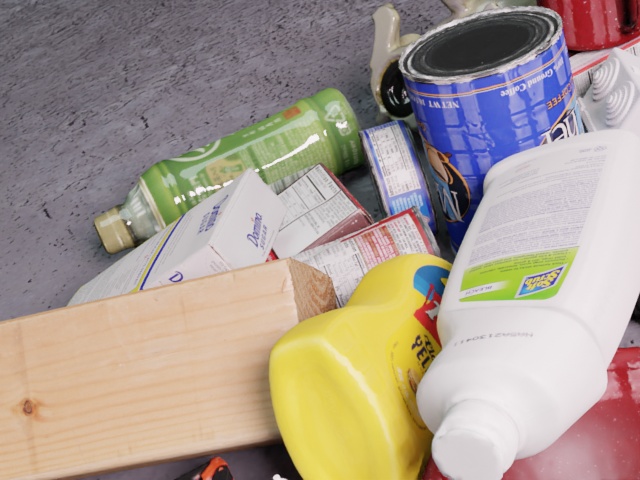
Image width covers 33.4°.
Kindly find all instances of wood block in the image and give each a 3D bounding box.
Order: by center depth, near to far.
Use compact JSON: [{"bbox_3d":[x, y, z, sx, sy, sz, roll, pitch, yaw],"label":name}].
[{"bbox_3d":[-0.094,0.079,0.592,0.206,0.091,0.090,-12,-12,14],"label":"wood block"}]

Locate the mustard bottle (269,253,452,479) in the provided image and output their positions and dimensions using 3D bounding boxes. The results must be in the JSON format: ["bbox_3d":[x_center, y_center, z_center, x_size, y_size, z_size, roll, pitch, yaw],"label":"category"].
[{"bbox_3d":[0.048,0.059,0.552,0.058,0.096,0.191,-21,7,31],"label":"mustard bottle"}]

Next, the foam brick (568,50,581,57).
[{"bbox_3d":[0.195,-0.124,0.803,0.053,0.078,0.051,-29,28,-17],"label":"foam brick"}]

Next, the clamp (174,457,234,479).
[{"bbox_3d":[-0.089,0.172,0.513,0.120,0.039,0.171,13,43,44],"label":"clamp"}]

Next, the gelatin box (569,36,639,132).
[{"bbox_3d":[0.200,-0.100,0.762,0.089,0.073,0.030,-29,29,-15],"label":"gelatin box"}]

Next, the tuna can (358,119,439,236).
[{"bbox_3d":[0.054,-0.039,0.739,0.034,0.086,0.086,-17,28,2],"label":"tuna can"}]

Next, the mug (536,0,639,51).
[{"bbox_3d":[0.195,-0.180,0.735,0.093,0.081,0.117,-24,34,-9],"label":"mug"}]

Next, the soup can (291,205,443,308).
[{"bbox_3d":[0.024,0.028,0.660,0.102,0.068,0.068,-22,28,-1],"label":"soup can"}]

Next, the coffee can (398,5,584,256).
[{"bbox_3d":[0.117,-0.063,0.681,0.103,0.140,0.103,-15,29,8],"label":"coffee can"}]

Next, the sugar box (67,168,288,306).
[{"bbox_3d":[-0.105,0.031,0.702,0.176,0.048,0.093,-29,23,31],"label":"sugar box"}]

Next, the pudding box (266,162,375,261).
[{"bbox_3d":[-0.021,0.006,0.732,0.113,0.039,0.090,-35,30,1],"label":"pudding box"}]

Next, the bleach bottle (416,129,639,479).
[{"bbox_3d":[0.098,0.028,0.508,0.103,0.068,0.250,-18,18,33],"label":"bleach bottle"}]

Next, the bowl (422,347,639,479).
[{"bbox_3d":[0.127,0.116,0.453,0.162,0.055,0.162,-16,28,9],"label":"bowl"}]

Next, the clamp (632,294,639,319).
[{"bbox_3d":[0.217,0.004,0.555,0.165,0.036,0.210,-53,21,9],"label":"clamp"}]
